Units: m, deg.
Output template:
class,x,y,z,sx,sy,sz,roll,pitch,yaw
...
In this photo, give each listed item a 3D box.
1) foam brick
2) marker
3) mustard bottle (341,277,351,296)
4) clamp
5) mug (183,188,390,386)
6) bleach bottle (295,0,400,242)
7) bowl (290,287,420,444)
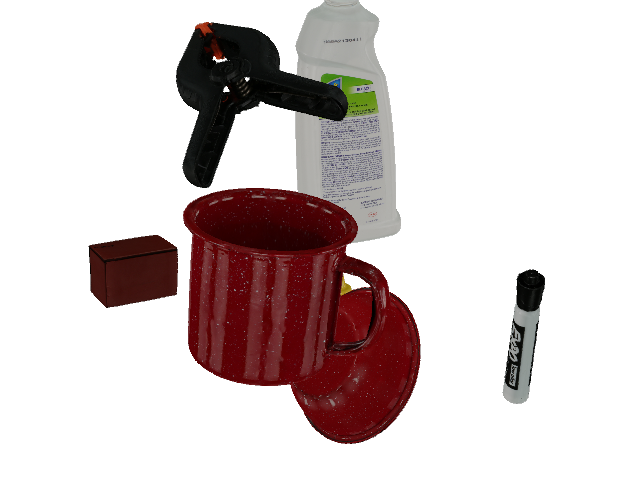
class,x,y,z,sx,sy,sz,roll,pitch,yaw
foam brick,-0.189,0.030,1.080,0.078,0.051,0.053,-10,21,-27
marker,0.142,0.068,0.744,0.020,0.121,0.020,-1,41,1
mustard bottle,0.021,0.132,1.428,0.096,0.192,0.058,-2,19,-6
clamp,-0.050,-0.112,0.769,0.120,0.171,0.039,-17,-45,0
mug,-0.018,0.028,0.575,0.117,0.081,0.093,13,23,16
bleach bottle,0.027,-0.121,1.000,0.102,0.251,0.068,-9,31,-16
bowl,0.020,0.117,1.060,0.162,0.162,0.055,0,-17,45
